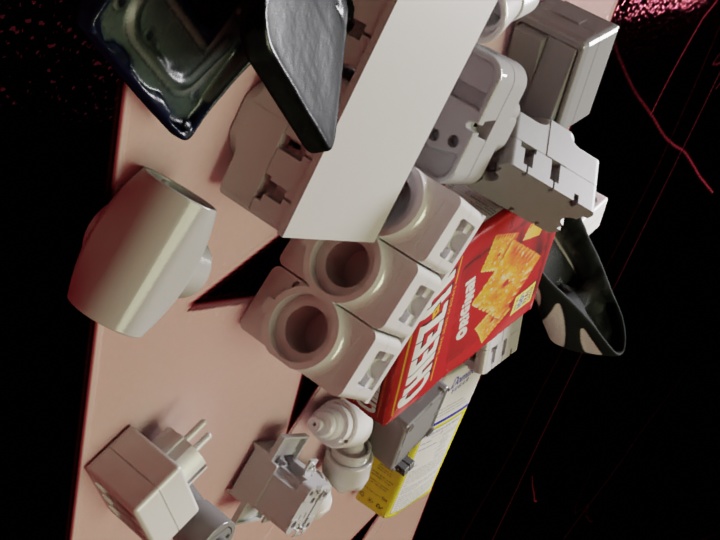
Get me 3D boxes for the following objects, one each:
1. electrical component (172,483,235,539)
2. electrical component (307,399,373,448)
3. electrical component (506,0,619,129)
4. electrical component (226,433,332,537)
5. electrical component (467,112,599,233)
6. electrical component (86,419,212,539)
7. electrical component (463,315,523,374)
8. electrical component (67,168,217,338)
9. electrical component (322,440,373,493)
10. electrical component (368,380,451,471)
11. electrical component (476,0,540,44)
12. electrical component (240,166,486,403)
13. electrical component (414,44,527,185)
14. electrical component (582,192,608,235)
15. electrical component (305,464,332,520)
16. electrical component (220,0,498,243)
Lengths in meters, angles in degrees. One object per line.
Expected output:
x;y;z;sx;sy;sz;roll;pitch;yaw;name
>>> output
-0.117;0.167;0.729;0.044;0.065;0.044;-42;151;-29;electrical component
-0.020;0.127;0.887;0.040;0.040;0.078;-60;155;7;electrical component
0.146;-0.151;0.829;0.061;0.062;0.096;-33;146;-41;electrical component
-0.061;0.170;0.837;0.081;0.064;0.042;-60;154;8;electrical component
0.132;-0.077;0.814;0.050;0.089;0.055;-27;-136;51;electrical component
-0.125;0.127;0.689;0.077;0.047;0.065;-44;153;-25;electrical component
0.116;0.054;1.017;0.089;0.050;0.055;-23;125;-58;electrical component
-0.105;-0.006;0.568;0.077;0.044;0.079;-58;155;4;electrical component
-0.009;0.162;0.947;0.043;0.043;0.062;-29;142;-45;electrical component
0.031;0.128;0.965;0.062;0.061;0.096;-40;158;-32;electrical component
0.094;-0.182;0.723;0.065;0.044;0.044;-36;149;-46;electrical component
0.000;0.000;0.712;0.150;0.089;0.062;-58;155;3;electrical component
0.073;-0.109;0.755;0.059;0.054;0.095;-6;125;-59;electrical component
0.206;-0.041;1.088;0.066;0.047;0.076;-37;149;-36;electrical component
-0.042;0.187;0.927;0.035;0.035;0.061;-41;149;-30;electrical component
0.002;-0.113;0.614;0.105;0.060;0.186;1;119;-61;electrical component
